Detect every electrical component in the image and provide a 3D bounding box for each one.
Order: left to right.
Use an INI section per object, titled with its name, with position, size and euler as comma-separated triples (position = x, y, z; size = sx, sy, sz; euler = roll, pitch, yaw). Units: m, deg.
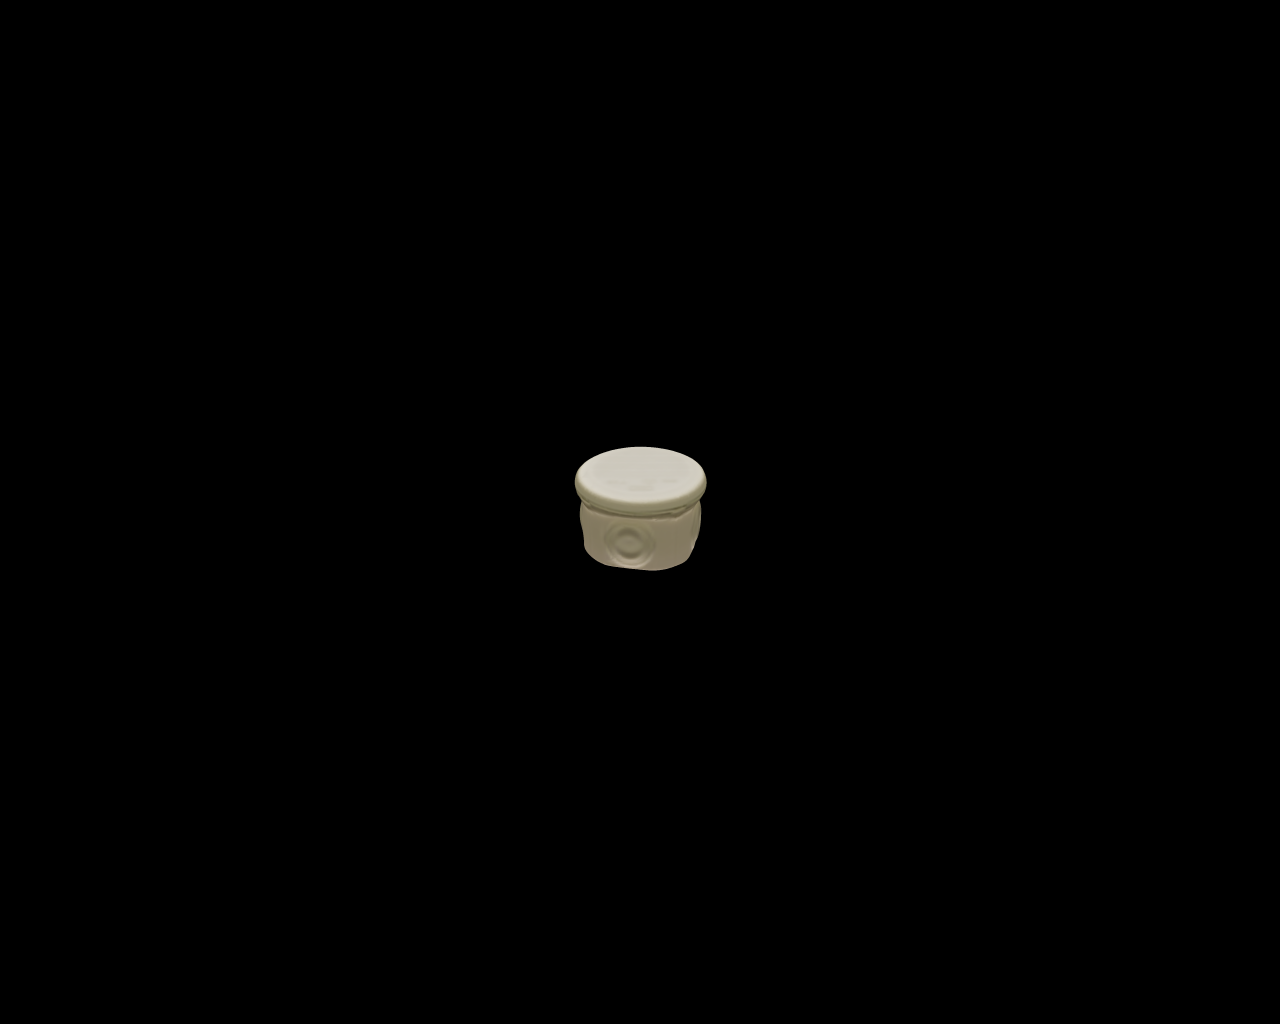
[electrical component]
position = 0.001, -0.003, 0.650
size = 0.080, 0.050, 0.080
euler = 0, 28, 0
